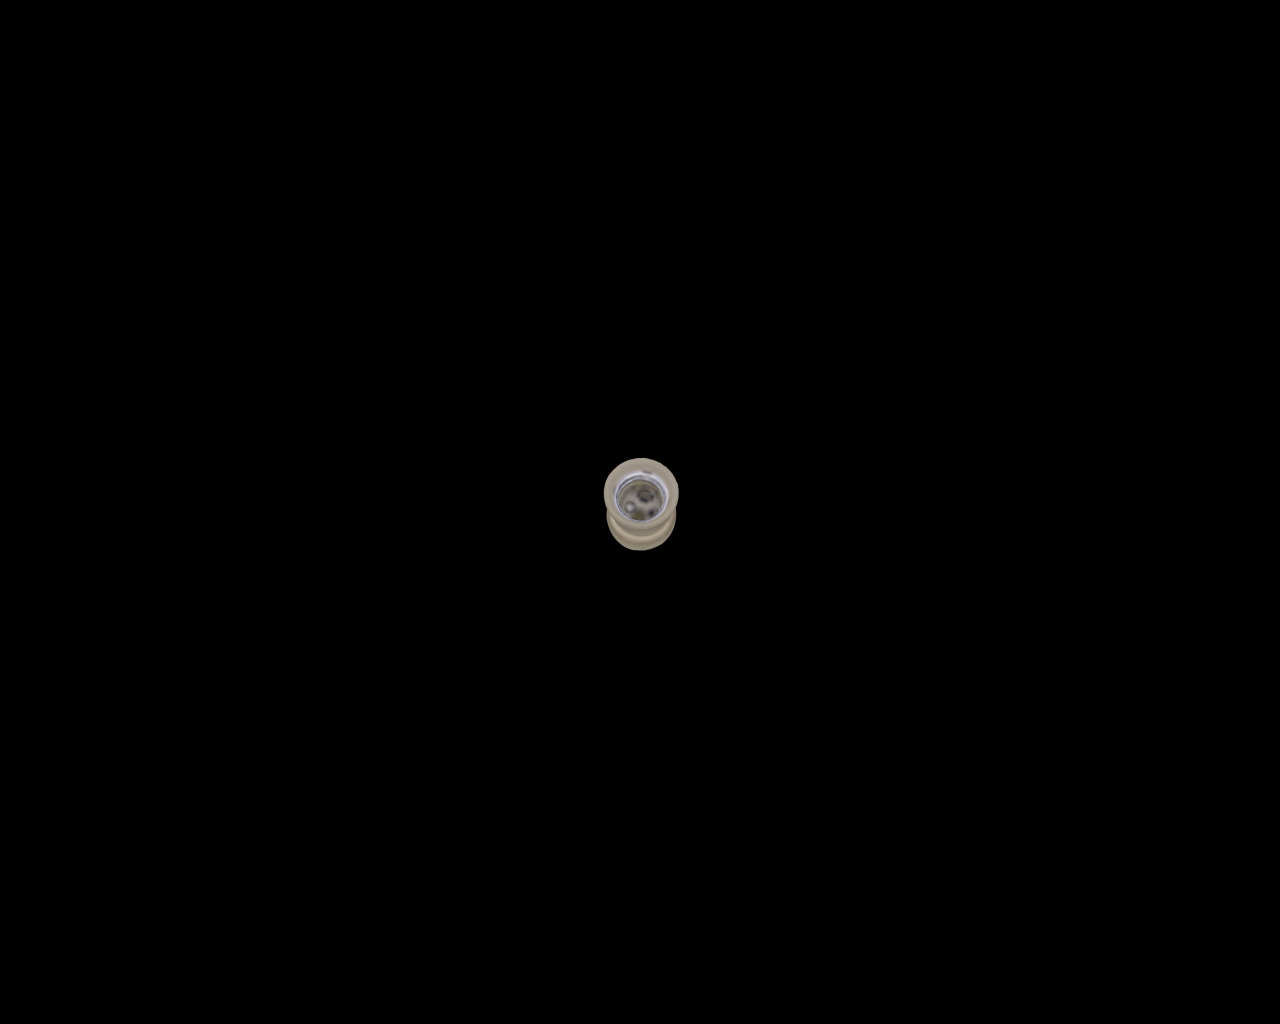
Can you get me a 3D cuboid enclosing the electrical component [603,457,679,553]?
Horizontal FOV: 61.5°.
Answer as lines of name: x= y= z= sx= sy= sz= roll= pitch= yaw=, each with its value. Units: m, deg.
electrical component: x=0.001 y=-0.003 z=0.650 sx=0.045 sy=0.045 sz=0.055 roll=0 pitch=-20 yaw=0
